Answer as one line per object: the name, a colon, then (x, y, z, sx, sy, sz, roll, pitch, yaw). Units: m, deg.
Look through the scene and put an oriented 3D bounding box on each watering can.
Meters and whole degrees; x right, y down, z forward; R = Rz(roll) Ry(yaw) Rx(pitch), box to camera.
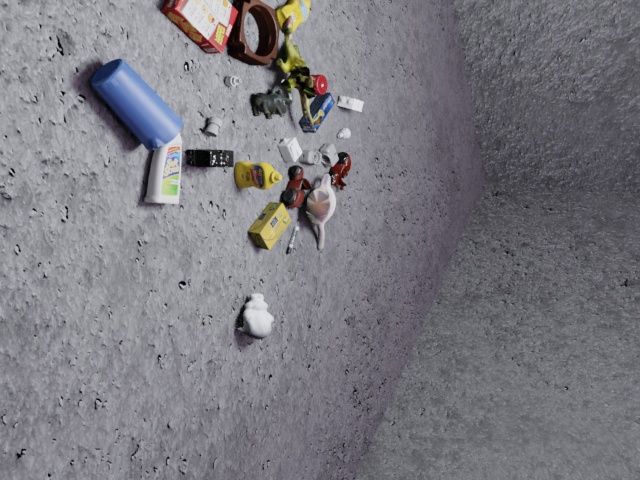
watering can: (0.007, -0.112, 2.220, 0.226, 0.104, 0.345, -34, 130, -76)

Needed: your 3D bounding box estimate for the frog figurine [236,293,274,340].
frog figurine: (-0.231, 0.288, 1.948, 0.136, 0.123, 0.159, 22, 90, -36)

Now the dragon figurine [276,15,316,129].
dragon figurine: (-0.080, -0.650, 1.972, 0.401, 0.122, 0.249, 74, 13, -47)
